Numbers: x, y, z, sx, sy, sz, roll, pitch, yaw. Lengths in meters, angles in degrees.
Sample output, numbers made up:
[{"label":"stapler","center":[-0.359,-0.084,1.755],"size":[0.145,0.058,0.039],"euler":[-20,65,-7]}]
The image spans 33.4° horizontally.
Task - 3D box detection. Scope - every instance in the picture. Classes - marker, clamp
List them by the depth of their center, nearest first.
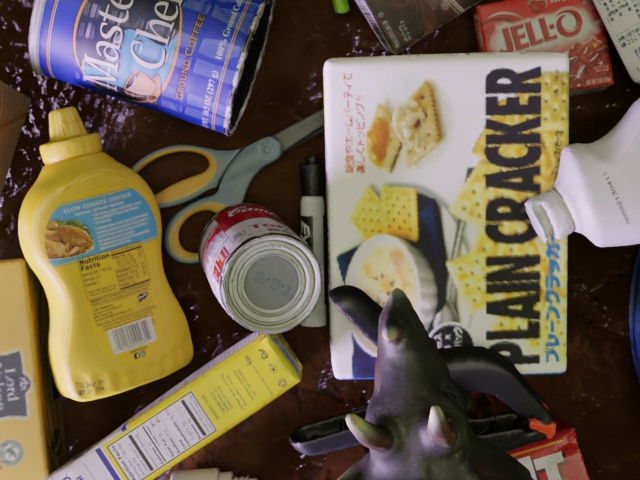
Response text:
[{"label":"clamp","center":[0.070,0.091,0.689],"size":[0.171,0.039,0.120],"euler":[4,116,-4]},{"label":"marker","center":[-0.005,0.001,0.758],"size":[0.020,0.020,0.121],"euler":[0,95,0]}]

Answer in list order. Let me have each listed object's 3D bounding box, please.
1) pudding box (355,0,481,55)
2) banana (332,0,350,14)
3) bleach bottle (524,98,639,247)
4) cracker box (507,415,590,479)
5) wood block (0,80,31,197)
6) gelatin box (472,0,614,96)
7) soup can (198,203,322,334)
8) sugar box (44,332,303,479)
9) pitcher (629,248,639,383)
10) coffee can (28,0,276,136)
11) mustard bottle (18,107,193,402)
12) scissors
[{"label":"pudding box","center":[0.058,-0.199,0.736],"size":[0.090,0.039,0.113],"euler":[-32,108,-2]},{"label":"banana","center":[0.061,-0.253,0.764],"size":[0.198,0.037,0.069],"euler":[-44,109,1]},{"label":"bleach bottle","center":[0.243,-0.074,0.662],"size":[0.251,0.068,0.102],"euler":[-26,88,2]},{"label":"cracker box","center":[0.124,0.248,0.733],"size":[0.164,0.072,0.214],"euler":[-17,88,0]},{"label":"wood block","center":[-0.320,-0.094,0.732],"size":[0.206,0.091,0.090],"euler":[18,89,1]},{"label":"gelatin box","center":[0.158,-0.137,0.762],"size":[0.089,0.030,0.073],"euler":[-10,89,0]},{"label":"soup can","center":[-0.042,0.017,0.715],"size":[0.068,0.102,0.068],"euler":[-3,103,-13]},{"label":"sugar box","center":[-0.095,0.124,0.726],"size":[0.176,0.093,0.048],"euler":[-36,89,0]},{"label":"pitcher","center":[0.341,0.064,0.713],"size":[0.242,0.149,0.145],"euler":[3,46,-3]},{"label":"coffee can","center":[-0.112,-0.140,0.726],"size":[0.140,0.103,0.103],"euler":[18,89,0]},{"label":"mustard bottle","center":[-0.152,0.005,0.723],"size":[0.096,0.058,0.191],"euler":[-17,99,-31]},{"label":"scissors","center":[-0.040,-0.044,0.768],"size":[0.201,0.016,0.096],"euler":[-13,90,0]}]
